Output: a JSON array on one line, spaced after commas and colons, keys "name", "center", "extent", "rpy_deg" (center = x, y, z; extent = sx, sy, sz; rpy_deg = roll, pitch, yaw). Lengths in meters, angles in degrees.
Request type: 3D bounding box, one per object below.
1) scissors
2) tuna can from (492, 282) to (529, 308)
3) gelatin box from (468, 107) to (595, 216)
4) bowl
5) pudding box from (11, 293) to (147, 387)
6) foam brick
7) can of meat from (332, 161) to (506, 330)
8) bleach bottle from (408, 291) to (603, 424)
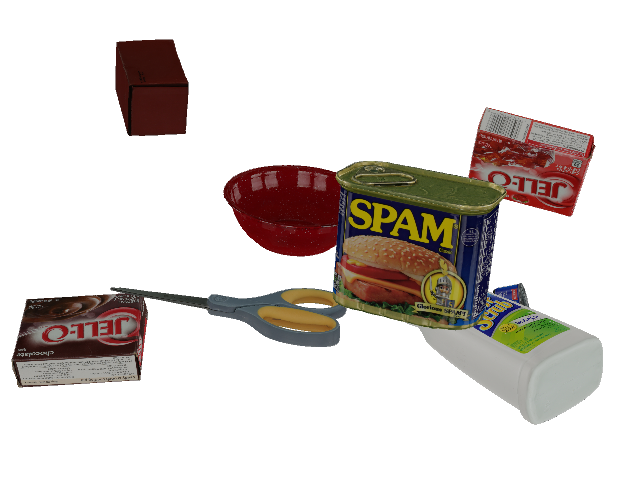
[{"name": "scissors", "center": [-0.066, 0.049, 0.886], "extent": [0.202, 0.016, 0.096], "rpy_deg": [14, 23, 27]}, {"name": "tuna can", "center": [0.225, 0.094, 1.236], "extent": [0.034, 0.086, 0.086], "rpy_deg": [-12, -3, 15]}, {"name": "gelatin box", "center": [0.165, -0.060, 0.843], "extent": [0.089, 0.030, 0.073], "rpy_deg": [17, -34, 11]}, {"name": "bowl", "center": [-0.027, -0.027, 1.168], "extent": [0.162, 0.055, 0.162], "rpy_deg": [4, 27, -2]}, {"name": "pudding box", "center": [-0.219, 0.091, 0.980], "extent": [0.113, 0.039, 0.090], "rpy_deg": [-5, 33, -2]}, {"name": "foam brick", "center": [-0.148, -0.134, 0.931], "extent": [0.053, 0.051, 0.078], "rpy_deg": [-4, 40, -16]}, {"name": "can of meat", "center": [0.058, 0.003, 0.665], "extent": [0.102, 0.084, 0.057], "rpy_deg": [13, 22, 23]}, {"name": "bleach bottle", "center": [0.149, 0.088, 1.044], "extent": [0.102, 0.068, 0.251], "rpy_deg": [-20, 28, -31]}]
